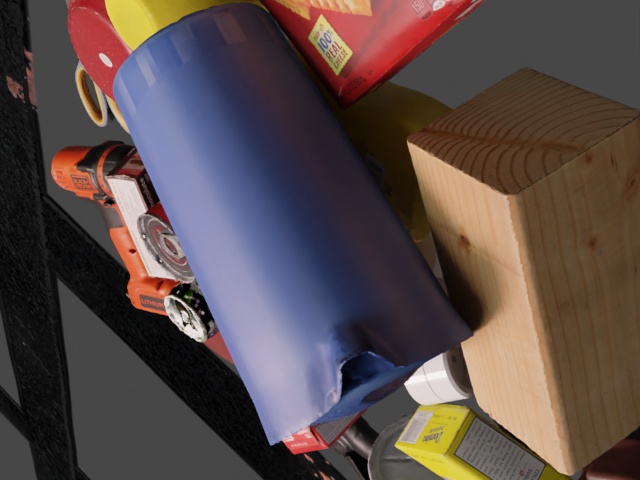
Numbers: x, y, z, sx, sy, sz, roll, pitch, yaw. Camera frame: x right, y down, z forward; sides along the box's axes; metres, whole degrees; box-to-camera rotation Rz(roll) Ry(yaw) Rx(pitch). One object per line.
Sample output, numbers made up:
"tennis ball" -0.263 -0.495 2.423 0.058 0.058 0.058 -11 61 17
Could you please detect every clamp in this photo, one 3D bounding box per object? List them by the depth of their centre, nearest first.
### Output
"clamp" 0.032 0.198 1.039 0.171 0.039 0.120 42 146 20

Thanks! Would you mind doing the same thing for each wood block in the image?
"wood block" 0.130 0.021 0.609 0.091 0.090 0.206 38 153 50

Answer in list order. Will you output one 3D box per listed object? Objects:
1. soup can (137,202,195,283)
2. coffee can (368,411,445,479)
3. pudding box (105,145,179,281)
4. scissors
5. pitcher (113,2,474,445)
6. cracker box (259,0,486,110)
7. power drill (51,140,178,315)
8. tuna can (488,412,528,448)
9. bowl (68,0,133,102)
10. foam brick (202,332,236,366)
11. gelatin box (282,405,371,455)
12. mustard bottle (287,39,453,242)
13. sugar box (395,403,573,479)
"soup can" -0.090 -0.021 0.875 0.069 0.102 0.068 36 149 25
"coffee can" 0.106 0.226 0.896 0.103 0.102 0.140 22 142 42
"pudding box" -0.131 -0.035 0.925 0.039 0.090 0.113 3 130 30
"scissors" -0.194 -0.167 0.941 0.096 0.016 0.202 36 149 21
"pitcher" -0.024 -0.011 0.641 0.149 0.144 0.243 -37 78 45
"cracker box" 0.002 -0.195 0.565 0.213 0.072 0.164 52 151 -3
"power drill" -0.172 -0.013 1.058 0.185 0.057 0.187 9 131 47
"tuna can" 0.160 0.118 0.760 0.086 0.033 0.086 35 149 25
"bowl" -0.150 -0.157 0.848 0.162 0.055 0.162 36 149 25
"foam brick" -0.071 0.066 0.982 0.051 0.078 0.053 35 149 29
"gelatin box" 0.010 0.151 0.956 0.030 0.089 0.073 51 152 -6
"mustard bottle" 0.007 -0.082 0.708 0.192 0.058 0.096 34 146 27
"sugar box" 0.148 0.184 0.779 0.176 0.048 0.093 37 165 -10
